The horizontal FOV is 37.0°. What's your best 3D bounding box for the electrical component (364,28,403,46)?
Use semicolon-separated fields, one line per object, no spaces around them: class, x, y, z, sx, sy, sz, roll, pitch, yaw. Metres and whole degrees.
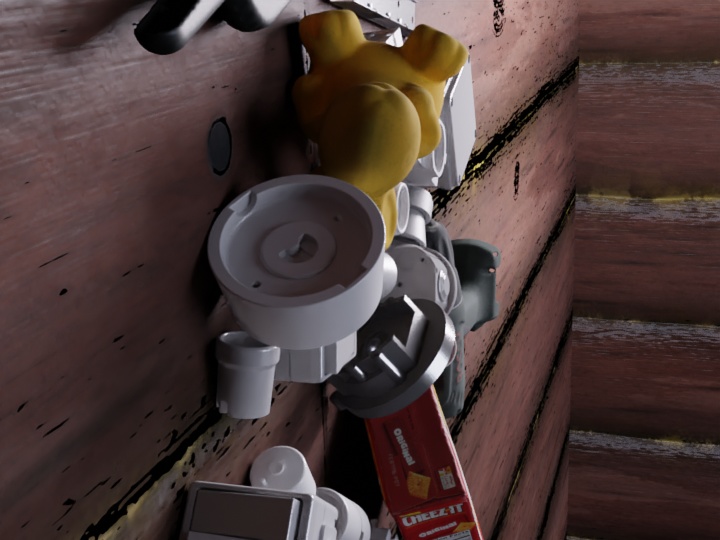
electrical component;0.016;-0.170;0.911;0.066;0.048;0.055;-58;139;-58

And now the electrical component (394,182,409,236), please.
electrical component;0.009;-0.052;0.888;0.066;0.055;0.048;-20;112;-72

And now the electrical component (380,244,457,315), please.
electrical component;0.044;0.016;0.979;0.051;0.080;0.080;17;77;-68

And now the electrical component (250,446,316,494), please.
electrical component;-0.051;0.157;0.756;0.078;0.040;0.040;74;25;-48

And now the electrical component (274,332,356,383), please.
electrical component;-0.033;0.037;0.755;0.096;0.061;0.061;-28;120;-71

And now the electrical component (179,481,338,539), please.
electrical component;-0.056;0.163;0.640;0.061;0.096;0.061;55;40;-64

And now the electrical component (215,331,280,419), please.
electrical component;-0.072;0.065;0.673;0.040;0.040;0.046;-30;128;-70

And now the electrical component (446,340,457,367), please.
electrical component;0.048;0.062;1.036;0.079;0.044;0.077;56;-20;-3

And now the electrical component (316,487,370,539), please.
electrical component;-0.025;0.197;0.826;0.047;0.055;0.055;56;40;-58

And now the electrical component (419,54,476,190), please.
electrical component;0.079;-0.155;1.100;0.108;0.056;0.108;-67;154;-48

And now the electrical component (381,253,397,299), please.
electrical component;0.000;0.000;0.896;0.065;0.044;0.044;22;72;-67

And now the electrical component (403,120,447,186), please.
electrical component;0.047;-0.114;1.002;0.089;0.056;0.050;40;55;-69

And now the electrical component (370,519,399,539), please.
electrical component;0.003;0.265;0.913;0.078;0.063;0.121;-70;157;-44

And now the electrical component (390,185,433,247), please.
electrical component;0.045;-0.047;1.027;0.045;0.045;0.055;64;33;-58

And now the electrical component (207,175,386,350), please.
electrical component;-0.036;0.000;0.668;0.060;0.108;0.108;83;19;-49
